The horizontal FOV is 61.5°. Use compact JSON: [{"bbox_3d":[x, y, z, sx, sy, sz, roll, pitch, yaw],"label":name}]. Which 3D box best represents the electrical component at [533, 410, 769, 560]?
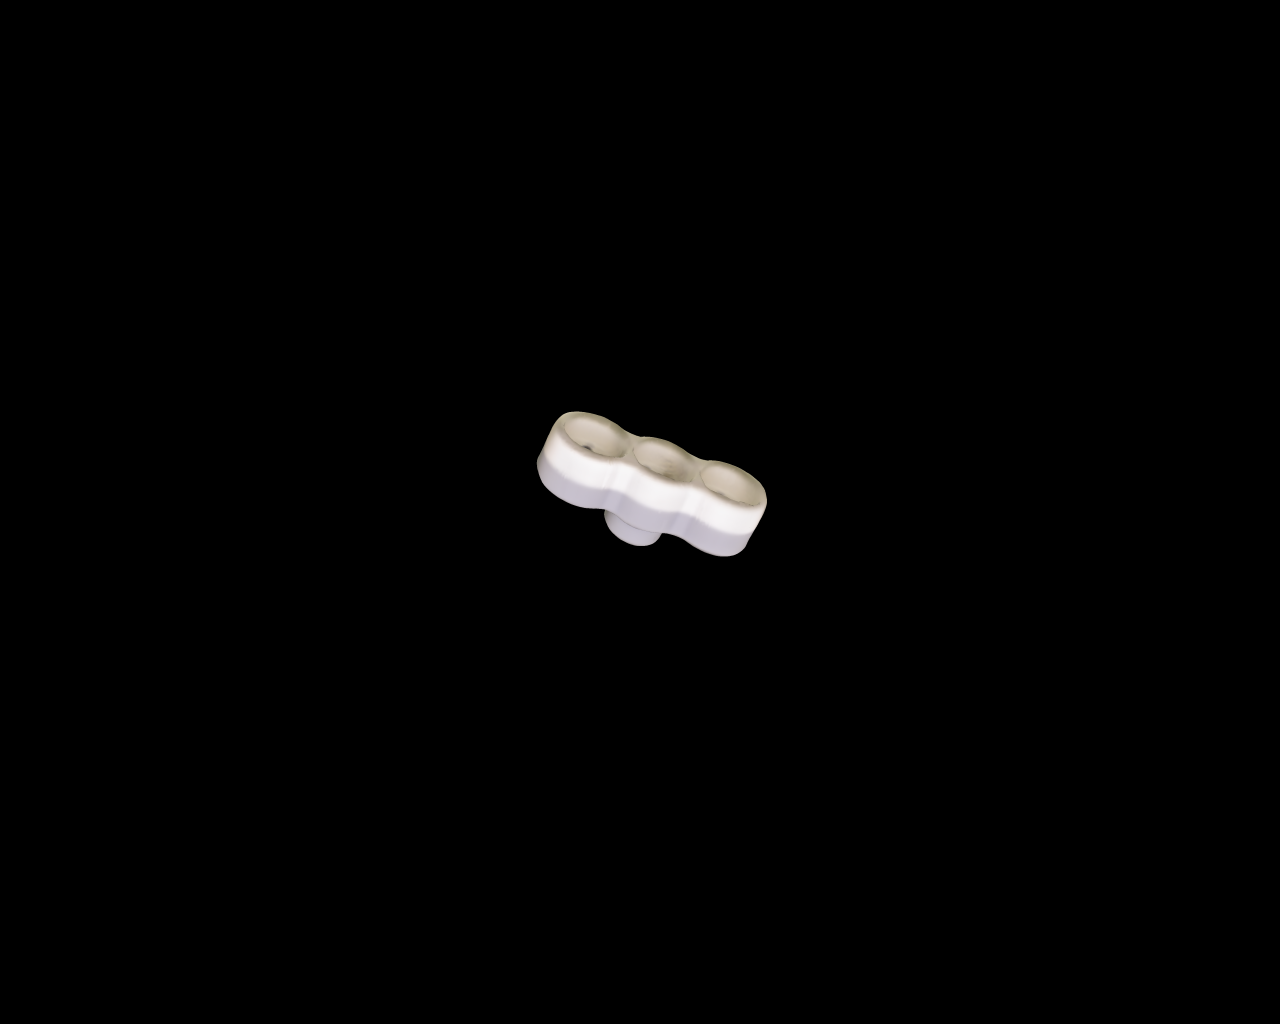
[{"bbox_3d":[0.001,-0.003,0.650,0.138,0.073,0.052,20,31,-13],"label":"electrical component"}]
